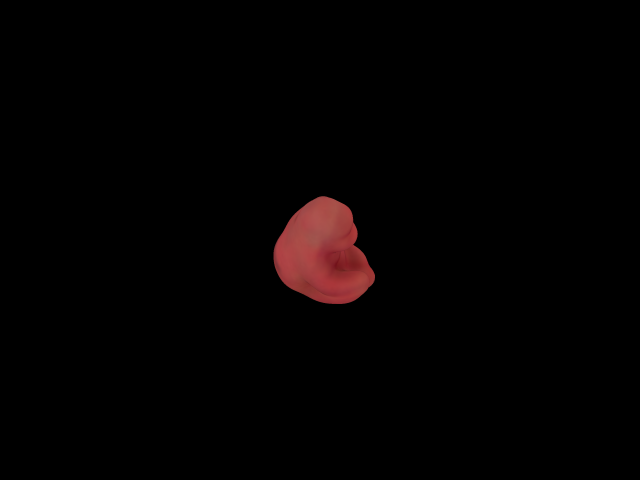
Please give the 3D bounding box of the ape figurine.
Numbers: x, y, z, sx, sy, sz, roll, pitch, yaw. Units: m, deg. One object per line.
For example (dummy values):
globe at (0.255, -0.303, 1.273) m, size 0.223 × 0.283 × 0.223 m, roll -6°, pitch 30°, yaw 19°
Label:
ape figurine at (0.004, 0.001, 0.400) m, size 0.076 × 0.092 × 0.078 m, roll 0°, pitch 69°, yaw 0°
